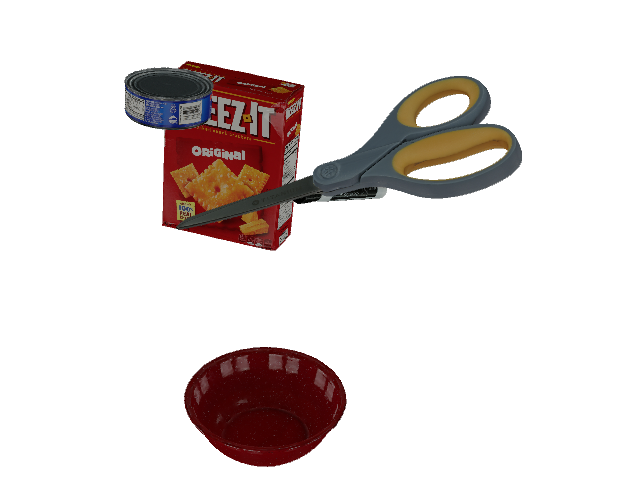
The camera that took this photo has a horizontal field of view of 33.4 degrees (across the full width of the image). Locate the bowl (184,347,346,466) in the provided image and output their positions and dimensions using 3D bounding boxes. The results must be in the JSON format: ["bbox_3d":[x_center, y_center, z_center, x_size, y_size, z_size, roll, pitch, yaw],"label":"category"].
[{"bbox_3d":[-0.055,0.176,1.075,0.162,0.055,0.162,1,31,-1],"label":"bowl"}]

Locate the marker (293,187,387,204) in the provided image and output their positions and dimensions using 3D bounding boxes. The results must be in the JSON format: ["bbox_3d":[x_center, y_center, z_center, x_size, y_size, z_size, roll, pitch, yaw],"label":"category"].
[{"bbox_3d":[0.016,-0.044,0.943,0.020,0.020,0.120,0,4,40],"label":"marker"}]

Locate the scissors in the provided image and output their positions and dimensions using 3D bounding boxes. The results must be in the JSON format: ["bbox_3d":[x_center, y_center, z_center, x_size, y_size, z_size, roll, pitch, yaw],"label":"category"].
[{"bbox_3d":[0.016,-0.051,0.621,0.202,0.096,0.016,-5,-41,20],"label":"scissors"}]

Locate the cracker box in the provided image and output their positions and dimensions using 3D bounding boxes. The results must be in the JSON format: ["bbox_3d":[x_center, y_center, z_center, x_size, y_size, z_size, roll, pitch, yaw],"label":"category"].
[{"bbox_3d":[-0.116,-0.106,1.369,0.164,0.214,0.072,14,29,14],"label":"cracker box"}]

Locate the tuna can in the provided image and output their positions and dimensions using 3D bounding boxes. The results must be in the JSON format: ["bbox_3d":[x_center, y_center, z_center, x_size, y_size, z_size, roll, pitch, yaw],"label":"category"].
[{"bbox_3d":[-0.148,-0.138,1.040,0.086,0.034,0.086,5,28,-3],"label":"tuna can"}]
